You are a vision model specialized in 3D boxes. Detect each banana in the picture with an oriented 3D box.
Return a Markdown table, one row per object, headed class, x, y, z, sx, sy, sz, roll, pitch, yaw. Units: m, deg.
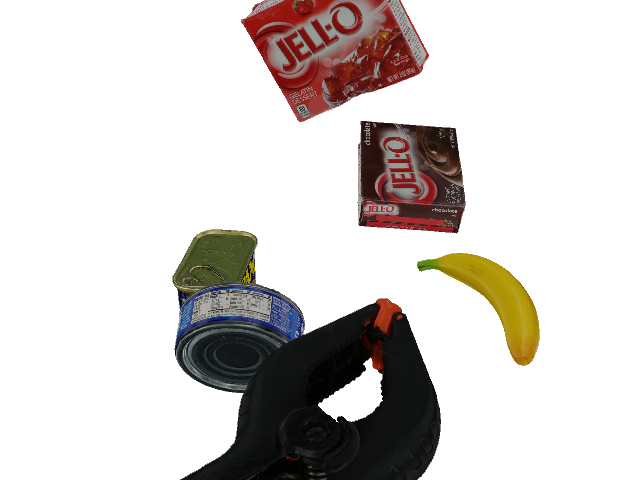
| class | x | y | z | sx | sy | sz | roll | pitch | yaw |
| --- | --- | --- | --- | --- | --- | --- | --- | --- | --- |
| banana | 0.180 | 0.061 | 1.115 | 0.069 | 0.037 | 0.198 | -35 | 38 | -8 |

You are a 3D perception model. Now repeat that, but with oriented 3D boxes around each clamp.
| class | x | y | z | sx | sy | sz | roll | pitch | yaw |
| --- | --- | --- | --- | --- | --- | --- | --- | --- | --- |
| clamp | 0.005 | 0.090 | 0.397 | 0.120 | 0.039 | 0.171 | 27 | 50 | 19 |

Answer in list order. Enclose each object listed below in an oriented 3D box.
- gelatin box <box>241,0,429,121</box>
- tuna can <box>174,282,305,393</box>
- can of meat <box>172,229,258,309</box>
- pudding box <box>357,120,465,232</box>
| class | x | y | z | sx | sy | sz | roll | pitch | yaw |
| --- | --- | --- | --- | --- | --- | --- | --- | --- | --- |
| gelatin box | 0.008 | -0.120 | 0.634 | 0.089 | 0.073 | 0.030 | -18 | 24 | 28 |
| tuna can | -0.054 | 0.067 | 0.714 | 0.086 | 0.033 | 0.086 | 3 | -40 | 2 |
| can of meat | -0.087 | 0.051 | 0.921 | 0.057 | 0.084 | 0.102 | 4 | 29 | 8 |
| pudding box | 0.078 | -0.058 | 0.955 | 0.090 | 0.039 | 0.113 | 5 | 41 | -3 |
